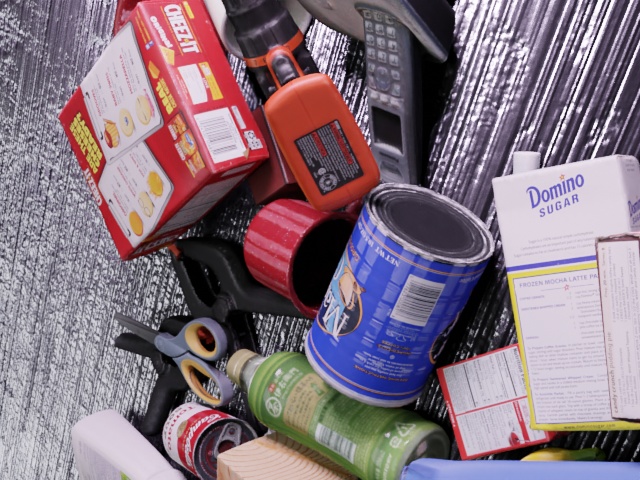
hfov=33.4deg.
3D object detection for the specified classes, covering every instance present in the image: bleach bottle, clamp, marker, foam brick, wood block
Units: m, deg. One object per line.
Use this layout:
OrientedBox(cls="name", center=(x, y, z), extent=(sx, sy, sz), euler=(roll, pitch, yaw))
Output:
OrientedBox(cls="bleach bottle", center=(-0.186, 0.265, 1.128), extent=(0.251, 0.068, 0.102), euler=(20, 124, 55))
OrientedBox(cls="clamp", center=(-0.075, 0.060, 1.027), extent=(0.210, 0.036, 0.165), euler=(52, 130, 26))
OrientedBox(cls="marker", center=(0.147, -0.003, 0.770), extent=(0.020, 0.020, 0.121), euler=(12, 104, 48))
OrientedBox(cls="foam brick", center=(-0.034, -0.075, 0.946), extent=(0.051, 0.052, 0.078), euler=(-35, 68, 47))
OrientedBox(cls="clamp", center=(-0.166, 0.123, 1.142), extent=(0.172, 0.039, 0.120), euler=(-46, 67, 37))
OrientedBox(cls="wood block", center=(-0.032, 0.282, 0.946), extent=(0.091, 0.090, 0.206), euler=(30, 125, 44))

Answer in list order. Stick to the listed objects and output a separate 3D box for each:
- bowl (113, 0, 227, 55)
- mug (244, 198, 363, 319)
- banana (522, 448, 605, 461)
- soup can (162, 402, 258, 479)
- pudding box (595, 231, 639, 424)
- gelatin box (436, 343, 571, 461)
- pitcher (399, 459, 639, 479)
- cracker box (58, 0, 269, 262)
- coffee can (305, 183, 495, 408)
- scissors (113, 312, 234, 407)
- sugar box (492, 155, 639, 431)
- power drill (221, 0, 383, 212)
OrientedBox(cls="bowl", center=(-0.140, -0.195, 1.050), extent=(0.162, 0.055, 0.162), euler=(10, 103, 48))
OrientedBox(cls="mug", center=(-0.006, 0.001, 0.907), extent=(0.082, 0.093, 0.117), euler=(24, 84, 51))
OrientedBox(cls="banana", center=(0.153, 0.230, 0.782), extent=(0.070, 0.037, 0.198), euler=(27, 115, 47))
OrientedBox(cls="soup can", center=(-0.108, 0.199, 1.046), extent=(0.102, 0.068, 0.068), euler=(-176, 81, -65))
OrientedBox(cls="pudding box", center=(0.211, 0.049, 0.647), extent=(0.039, 0.089, 0.113), euler=(-8, 89, 50))
OrientedBox(cls="gelatin box", center=(0.135, 0.119, 0.793), extent=(0.089, 0.030, 0.073), euler=(-26, 75, 45))
OrientedBox(cls="pitcher", center=(0.172, 0.207, 0.672), extent=(0.243, 0.149, 0.145), euler=(-11, 76, 35))
OrientedBox(cls="cracker box", center=(-0.148, -0.097, 0.979), extent=(0.214, 0.071, 0.164), euler=(-36, 76, 52))
OrientedBox(cls="coffee can", center=(0.058, 0.042, 0.816), extent=(0.103, 0.102, 0.140), euler=(46, 127, 35))
OrientedBox(cls="scissors", center=(-0.150, 0.092, 1.079), extent=(0.202, 0.016, 0.096), euler=(37, 127, 36))
OrientedBox(cls="sugar box", center=(0.176, 0.037, 0.712), extent=(0.094, 0.048, 0.176), euler=(-9, 86, 36))
OrientedBox(cls="power drill", center=(-0.019, -0.118, 0.816), extent=(0.184, 0.057, 0.188), euler=(59, -174, -29))
